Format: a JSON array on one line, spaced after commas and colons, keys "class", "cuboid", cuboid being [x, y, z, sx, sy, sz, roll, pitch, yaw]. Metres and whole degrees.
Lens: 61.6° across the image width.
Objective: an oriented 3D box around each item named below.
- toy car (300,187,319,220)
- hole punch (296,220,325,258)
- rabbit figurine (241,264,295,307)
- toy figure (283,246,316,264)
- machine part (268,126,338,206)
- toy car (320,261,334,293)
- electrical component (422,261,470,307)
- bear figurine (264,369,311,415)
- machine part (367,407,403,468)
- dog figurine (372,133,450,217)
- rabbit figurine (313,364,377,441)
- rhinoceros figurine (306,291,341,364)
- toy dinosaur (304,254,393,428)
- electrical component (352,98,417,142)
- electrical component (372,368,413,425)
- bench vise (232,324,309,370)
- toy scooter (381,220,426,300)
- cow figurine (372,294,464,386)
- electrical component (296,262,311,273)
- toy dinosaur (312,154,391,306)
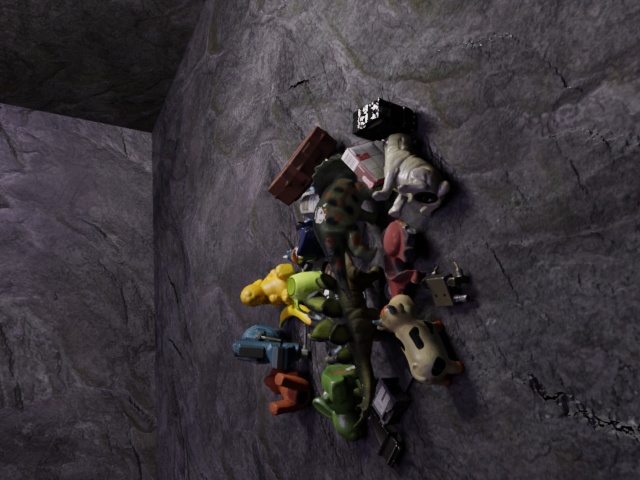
[{"class": "toy car", "cuboid": [-0.001, -0.093, 1.484, 0.162, 0.103, 0.109, 6, 91, 62]}, {"class": "hole punch", "cuboid": [-0.003, -0.004, 1.446, 0.116, 0.142, 0.092, 147, 127, -70]}, {"class": "rabbit figurine", "cuboid": [-0.162, 0.149, 1.623, 0.162, 0.173, 0.121, -13, 94, 67]}, {"class": "toy figure", "cuboid": [-0.052, 0.040, 1.582, 0.154, 0.064, 0.058, -25, 72, 55]}, {"class": "machine part", "cuboid": [-0.047, -0.203, 1.505, 0.201, 0.087, 0.201, -57, 11, -23]}, {"class": "toy car", "cuboid": [0.026, 0.141, 1.439, 0.089, 0.053, 0.202, 2, 87, 63]}, {"class": "electrical component", "cuboid": [0.252, 0.090, 1.068, 0.102, 0.045, 0.078, -27, 89, 58]}, {"class": "bear figurine", "cuboid": [-0.114, 0.417, 1.550, 0.196, 0.132, 0.120, 14, 92, 54]}, {"class": "machine part", "cuboid": [0.138, 0.426, 1.191, 0.139, 0.039, 0.084, -121, 32, -47]}, {"class": "dog figurine", "cuboid": [0.207, -0.161, 1.159, 0.173, 0.121, 0.190, 0, 63, 27]}, {"class": "rabbit figurine", "cuboid": [0.050, 0.393, 1.283, 0.159, 0.121, 0.170, -4, 96, 54]}, {"class": "rhinoceros figurine", "cuboid": [0.024, 0.217, 1.336, 0.190, 0.073, 0.112, 58, 141, 8]}, {"class": "toy dinosaur", "cuboid": [0.074, 0.183, 1.200, 0.105, 0.198, 0.472, -59, 36, 41]}, {"class": "electrical component", "cuboid": [0.143, -0.271, 1.258, 0.134, 0.115, 0.058, -17, 65, 59]}, {"class": "electrical component", "cuboid": [0.161, 0.335, 1.168, 0.075, 0.048, 0.119, 56, 132, 48]}, {"class": "bench vise", "cuboid": [-0.137, 0.307, 1.597, 0.240, 0.224, 0.128, -64, -34, -84]}, {"class": "toy scooter", "cuboid": [0.181, 0.044, 1.148, 0.135, 0.075, 0.183, 159, 113, -75]}, {"class": "cow figurine", "cuboid": [0.187, 0.195, 1.071, 0.085, 0.127, 0.195, -53, 44, 37]}, {"class": "electrical component", "cuboid": [-0.049, 0.111, 1.603, 0.094, 0.021, 0.063, -52, 42, 41]}, {"class": "toy dinosaur", "cuboid": [0.048, -0.054, 1.248, 0.131, 0.192, 0.405, 116, 174, -49]}]
